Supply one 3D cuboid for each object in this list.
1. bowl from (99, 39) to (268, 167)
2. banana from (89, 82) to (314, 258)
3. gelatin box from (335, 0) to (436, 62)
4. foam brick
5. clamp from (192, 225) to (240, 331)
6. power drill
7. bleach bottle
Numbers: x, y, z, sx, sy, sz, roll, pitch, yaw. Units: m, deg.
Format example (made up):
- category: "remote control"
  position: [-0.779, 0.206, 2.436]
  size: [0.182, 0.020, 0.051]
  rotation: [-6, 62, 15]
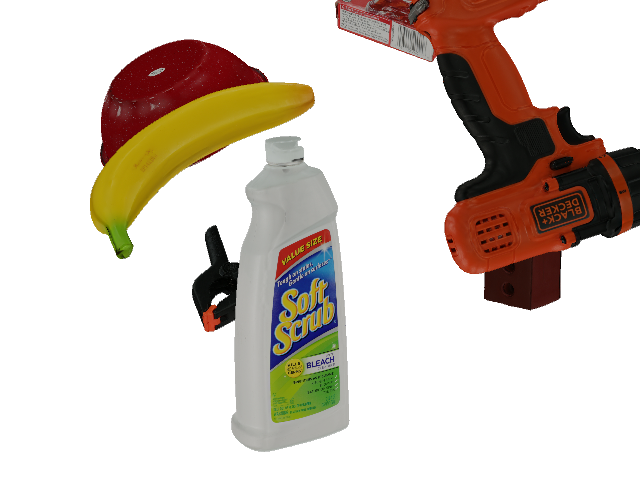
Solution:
- category: "bowl"
  position: [-0.127, -0.123, 0.911]
  size: [0.162, 0.055, 0.162]
  rotation: [-17, 36, 13]
- category: "banana"
  position: [-0.086, -0.057, 0.698]
  size: [0.070, 0.037, 0.197]
  rotation: [33, 54, 17]
- category: "gelatin box"
  position: [0.067, -0.185, 0.842]
  size: [0.089, 0.030, 0.073]
  rotation: [25, 54, 22]
- category: "foam brick"
  position: [0.184, 0.017, 0.969]
  size: [0.053, 0.078, 0.051]
  rotation: [12, 21, 41]
- category: "clamp"
  position: [-0.091, 0.041, 1.251]
  size: [0.120, 0.039, 0.171]
  rotation: [-2, 40, 11]
- category: "power drill"
  position: [0.147, -0.089, 0.669]
  size: [0.184, 0.187, 0.057]
  rotation: [-18, -1, -5]
- category: "bleach bottle"
  position: [-0.030, 0.041, 0.883]
  size: [0.102, 0.251, 0.068]
  rotation: [-10, 16, -26]
